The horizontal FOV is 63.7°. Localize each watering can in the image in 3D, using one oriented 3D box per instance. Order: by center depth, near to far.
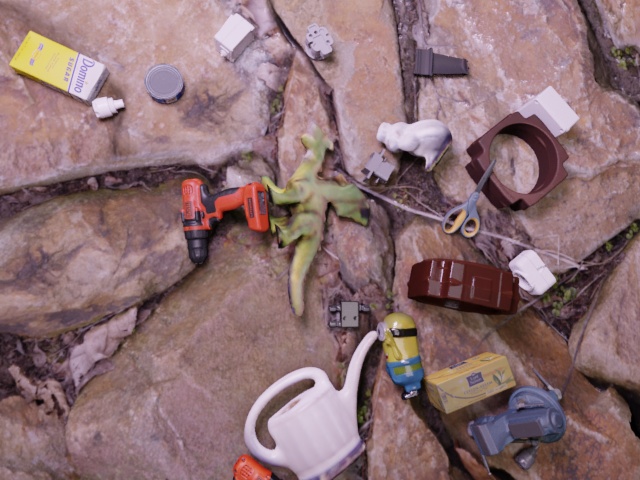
[{"bbox_3d":[0.019,0.358,1.065,0.350,0.103,0.225,-30,87,-12],"label":"watering can"}]

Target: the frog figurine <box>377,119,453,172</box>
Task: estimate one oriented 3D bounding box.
[{"bbox_3d":[0.219,-0.240,1.190,0.160,0.120,0.140,38,46,7],"label":"frog figurine"}]

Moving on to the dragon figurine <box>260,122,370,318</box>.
[{"bbox_3d":[0.003,-0.057,1.138,0.244,0.121,0.412,-12,84,-18],"label":"dragon figurine"}]
